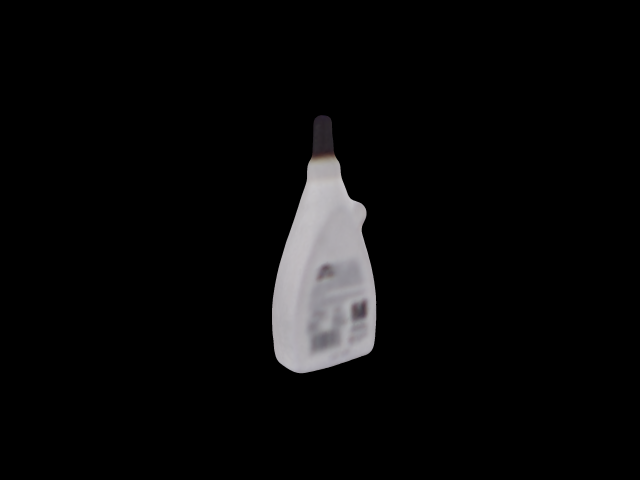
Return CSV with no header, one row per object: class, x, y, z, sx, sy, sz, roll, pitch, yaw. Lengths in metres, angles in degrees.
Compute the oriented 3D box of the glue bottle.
glue bottle,0.004,0.001,0.400,0.078,0.173,0.037,-8,14,-35
